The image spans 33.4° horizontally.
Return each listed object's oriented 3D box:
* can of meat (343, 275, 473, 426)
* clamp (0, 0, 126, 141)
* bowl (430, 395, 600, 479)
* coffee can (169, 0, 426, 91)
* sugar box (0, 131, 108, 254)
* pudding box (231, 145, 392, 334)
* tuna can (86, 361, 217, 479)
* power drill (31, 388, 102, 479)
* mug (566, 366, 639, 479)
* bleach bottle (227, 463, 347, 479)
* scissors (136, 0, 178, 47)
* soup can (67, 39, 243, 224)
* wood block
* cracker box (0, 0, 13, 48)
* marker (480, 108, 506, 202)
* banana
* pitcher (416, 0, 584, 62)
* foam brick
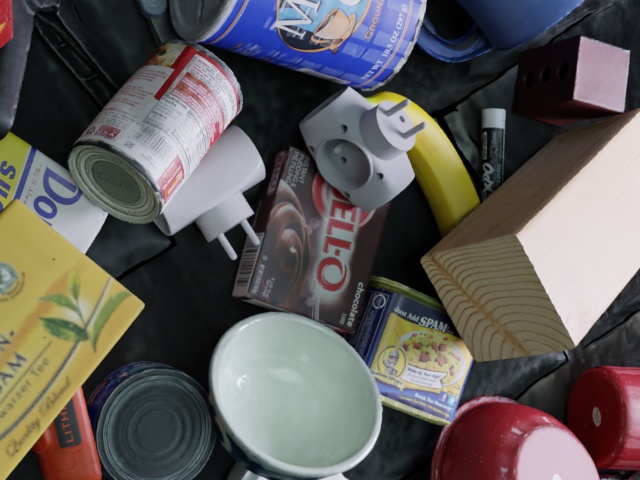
[{"bbox_3d":[0.064,0.083,0.785,0.102,0.058,0.084,24,81,-24],"label":"can of meat"},{"bbox_3d":[-0.185,-0.140,0.657,0.120,0.039,0.171,-36,105,-57],"label":"clamp"},{"bbox_3d":[0.161,0.190,0.800,0.161,0.055,0.162,16,60,-31],"label":"bowl"},{"bbox_3d":[-0.015,-0.165,0.711,0.140,0.103,0.103,11,85,-32],"label":"coffee can"},{"bbox_3d":[-0.224,-0.033,0.651,0.176,0.048,0.093,34,75,-21],"label":"sugar box"},{"bbox_3d":[-0.005,0.001,0.760,0.090,0.039,0.113,21,81,-25],"label":"pudding box"},{"bbox_3d":[-0.113,0.125,0.711,0.086,0.034,0.086,0,90,-26],"label":"tuna can"},{"bbox_3d":[-0.232,0.137,0.640,0.187,0.057,0.184,-13,95,-25],"label":"power drill"},{"bbox_3d":[0.250,0.154,0.865,0.081,0.093,0.117,6,123,-21],"label":"mug"},{"bbox_3d":[0.031,0.241,0.766,0.250,0.068,0.102,39,71,-18],"label":"bleach bottle"},{"bbox_3d":[-0.132,-0.165,0.712,0.096,0.016,0.202,-7,93,-24],"label":"scissors"},{"bbox_3d":[-0.102,-0.068,0.669,0.068,0.069,0.102,45,54,-19],"label":"soup can"},{"bbox_3d":[0.178,-0.007,0.786,0.205,0.090,0.091,-39,105,-40],"label":"wood block"},{"bbox_3d":[-0.298,-0.146,0.569,0.213,0.072,0.164,45,72,1],"label":"cracker box"},{"bbox_3d":[0.135,-0.042,0.839,0.020,0.020,0.121,2,90,-26],"label":"marker"},{"bbox_3d":[0.085,-0.039,0.802,0.069,0.037,0.197,-44,110,-28],"label":"banana"},{"bbox_3d":[0.094,-0.257,0.768,0.242,0.145,0.149,44,60,-15],"label":"pitcher"},{"bbox_3d":[0.196,-0.124,0.836,0.051,0.078,0.053,10,84,-25],"label":"foam brick"}]
